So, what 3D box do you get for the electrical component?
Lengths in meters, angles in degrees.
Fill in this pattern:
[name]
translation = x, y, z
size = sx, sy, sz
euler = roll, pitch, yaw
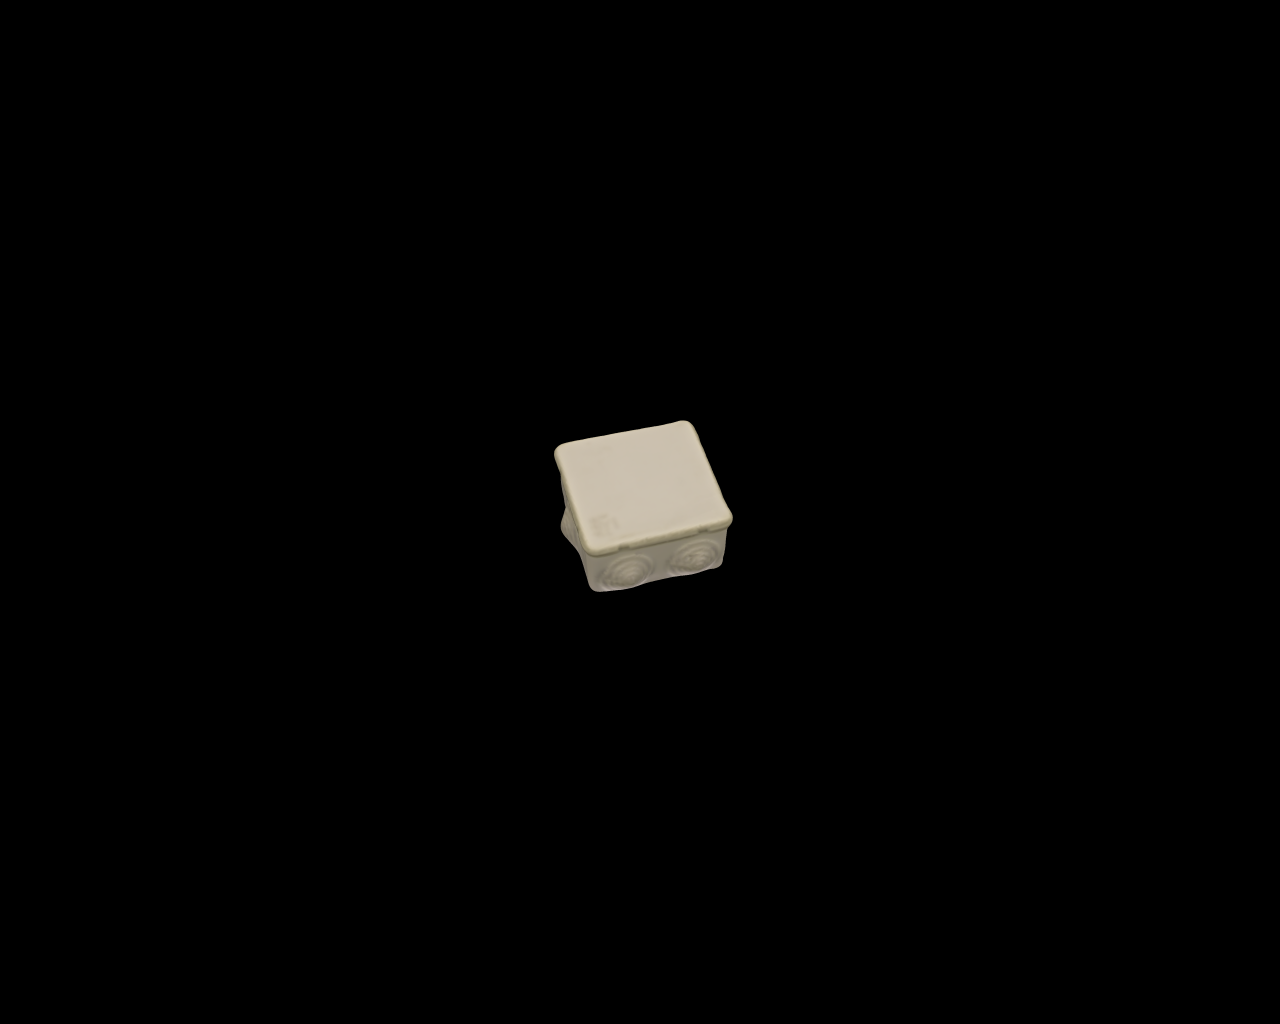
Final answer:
[electrical component]
translation = 0.001, -0.003, 0.650
size = 0.100, 0.100, 0.048
euler = -12, -39, -10
